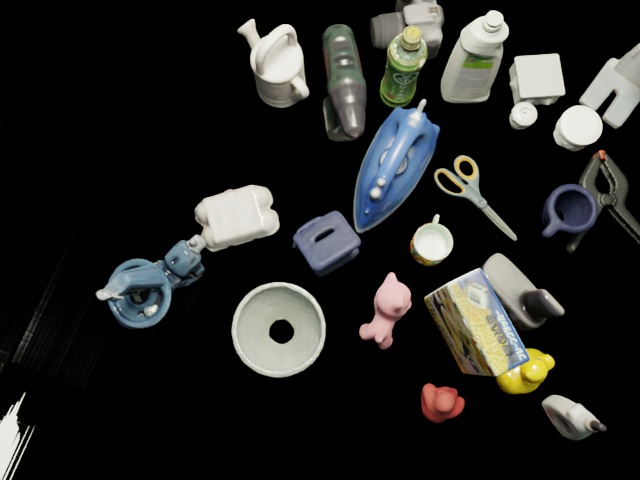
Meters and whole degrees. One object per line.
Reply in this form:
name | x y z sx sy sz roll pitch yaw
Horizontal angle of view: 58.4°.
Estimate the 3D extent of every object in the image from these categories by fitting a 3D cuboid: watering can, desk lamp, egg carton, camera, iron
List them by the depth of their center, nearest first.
iron | 0.134 -0.137 1.064 0.118 0.141 0.258 27 80 6
desk lamp | 0.622 -0.344 1.069 0.118 0.213 0.203 37 81 7
watering can | -0.087 -0.339 1.078 0.172 0.194 0.101 26 80 5
egg carton | -0.157 -0.043 1.082 0.150 0.069 0.107 -17 79 -3
camera | 0.170 -0.442 1.146 0.137 0.101 0.143 -8 79 -1

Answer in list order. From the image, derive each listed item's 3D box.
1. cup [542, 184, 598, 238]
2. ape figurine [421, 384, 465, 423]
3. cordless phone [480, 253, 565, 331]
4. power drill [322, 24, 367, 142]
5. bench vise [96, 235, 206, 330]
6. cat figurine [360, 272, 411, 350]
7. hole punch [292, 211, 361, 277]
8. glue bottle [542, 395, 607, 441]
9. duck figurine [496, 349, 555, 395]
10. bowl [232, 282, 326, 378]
cup | 0.446 -0.039 1.068 0.118 0.095 0.091 -44 82 -8
ape figurine | 0.214 0.285 1.004 0.077 0.092 0.076 42 82 8
cordless phone | 0.352 0.085 0.997 0.094 0.185 0.147 -43 81 -8
power drill | 0.046 -0.263 1.055 0.075 0.208 0.229 -8 79 -1
bench vise | -0.297 0.058 0.985 0.121 0.220 0.207 28 80 6
cat figurine | 0.122 0.128 1.023 0.067 0.118 0.128 22 79 5
hole punch | 0.010 0.004 1.062 0.109 0.091 0.101 -32 80 -6
glue bottle | 0.433 0.303 0.959 0.037 0.173 0.078 -35 80 -6
duck figurine | 0.368 0.234 1.018 0.104 0.086 0.077 -28 80 -5
bowl | -0.073 0.163 1.038 0.167 0.075 0.167 0 79 0
